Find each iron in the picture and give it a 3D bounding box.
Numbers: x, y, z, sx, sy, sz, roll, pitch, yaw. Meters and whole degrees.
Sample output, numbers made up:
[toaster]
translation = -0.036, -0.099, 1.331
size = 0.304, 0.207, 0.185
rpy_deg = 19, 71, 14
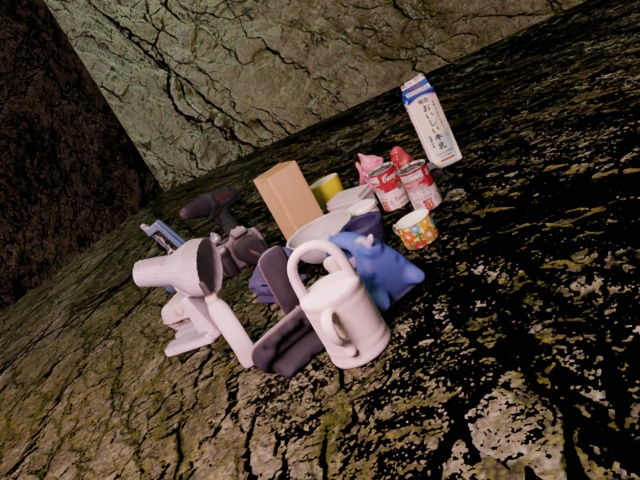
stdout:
[iron]
translation = 0.061, 0.041, 1.003
size = 0.119, 0.142, 0.257
rpy_deg = -35, 19, -20

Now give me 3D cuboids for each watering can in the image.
[watering can]
translation = 0.020, 0.084, 0.861
size = 0.101, 0.194, 0.172
rpy_deg = -30, 18, -4

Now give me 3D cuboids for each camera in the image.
[camera]
translation = -0.206, 0.025, 1.515
size = 0.143, 0.101, 0.136
rpy_deg = -33, 18, -14

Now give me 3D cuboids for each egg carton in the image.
[egg carton]
translation = -0.299, 0.156, 1.349
size = 0.150, 0.069, 0.107
rpy_deg = -20, 20, 26

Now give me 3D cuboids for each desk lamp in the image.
[desk lamp]
translation = -0.279, 0.114, 1.195
size = 0.203, 0.214, 0.118
rpy_deg = -22, 19, 20

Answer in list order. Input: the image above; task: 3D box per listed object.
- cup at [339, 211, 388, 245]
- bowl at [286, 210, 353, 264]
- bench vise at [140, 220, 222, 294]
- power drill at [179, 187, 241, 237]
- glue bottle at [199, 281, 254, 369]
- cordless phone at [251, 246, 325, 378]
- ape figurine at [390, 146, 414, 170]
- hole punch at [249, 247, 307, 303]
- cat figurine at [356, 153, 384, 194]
[cup]
translation = 0.087, 0.010, 1.127
size = 0.118, 0.095, 0.091
rpy_deg = -30, 18, -5
[bowl]
translation = 0.012, 0.005, 1.288
size = 0.167, 0.075, 0.167
rpy_deg = -26, 18, 9
[bench vise]
translation = -0.389, 0.018, 1.612
size = 0.208, 0.220, 0.121
rpy_deg = -34, 19, -15
[power drill]
translation = -0.286, -0.051, 1.667
size = 0.075, 0.209, 0.230
rpy_deg = -16, 22, 35
[glue bottle]
translation = -0.165, 0.144, 1.009
size = 0.037, 0.173, 0.078
rpy_deg = -34, 19, -16
[cordless phone]
translation = -0.072, 0.114, 0.930
size = 0.148, 0.185, 0.093
rpy_deg = -39, 21, -30
[ape figurine]
translation = 0.217, -0.208, 1.534
size = 0.076, 0.092, 0.077
rpy_deg = -29, 18, 0
[hole punch]
translation = -0.099, 0.075, 1.233
size = 0.108, 0.091, 0.101
rpy_deg = -9, 27, 47
[cat figurine]
translation = 0.135, -0.191, 1.568
size = 0.067, 0.118, 0.127
rpy_deg = -33, 18, -15
